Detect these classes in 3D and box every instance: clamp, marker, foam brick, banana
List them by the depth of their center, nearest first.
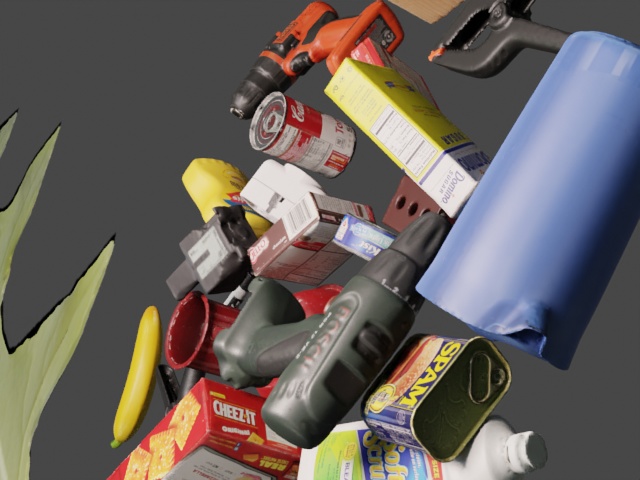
[{"bbox_3d":[0.184,-0.202,1.002,0.210,0.036,0.164,-32,49,45],"label":"clamp"},{"bbox_3d":[0.105,-0.021,1.003,0.078,0.051,0.053,33,100,58],"label":"foam brick"},{"bbox_3d":[-0.109,0.080,1.295,0.121,0.020,0.020,-53,35,24],"label":"marker"},{"bbox_3d":[-0.172,0.209,1.301,0.120,0.039,0.171,-33,47,56],"label":"clamp"},{"bbox_3d":[-0.243,0.185,1.420,0.070,0.037,0.198,5,77,55],"label":"banana"}]

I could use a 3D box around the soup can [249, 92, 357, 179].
[{"bbox_3d":[-0.018,-0.115,1.192,0.069,0.102,0.068,-33,47,43],"label":"soup can"}]

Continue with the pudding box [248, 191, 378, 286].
[{"bbox_3d":[-0.007,0.001,1.120,0.114,0.089,0.039,-41,54,36],"label":"pudding box"}]

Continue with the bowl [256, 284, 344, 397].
[{"bbox_3d":[-0.026,0.117,1.119,0.162,0.055,0.162,-32,47,43],"label":"bowl"}]

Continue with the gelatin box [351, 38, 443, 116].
[{"bbox_3d":[0.077,-0.157,1.085,0.030,0.089,0.073,-44,39,22],"label":"gelatin box"}]

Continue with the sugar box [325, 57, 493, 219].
[{"bbox_3d":[0.092,-0.092,0.960,0.176,0.093,0.048,44,114,24],"label":"sugar box"}]

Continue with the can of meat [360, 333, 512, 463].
[{"bbox_3d":[0.091,0.124,0.864,0.102,0.057,0.084,-48,22,-21],"label":"can of meat"}]

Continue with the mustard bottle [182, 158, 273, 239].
[{"bbox_3d":[-0.097,-0.026,1.265,0.058,0.096,0.192,-53,35,14],"label":"mustard bottle"}]

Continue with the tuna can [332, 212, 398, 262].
[{"bbox_3d":[0.057,0.005,1.029,0.086,0.086,0.034,29,94,58],"label":"tuna can"}]

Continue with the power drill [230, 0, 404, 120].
[{"bbox_3d":[-0.006,-0.208,1.223,0.184,0.057,0.188,-53,32,-18],"label":"power drill"}]

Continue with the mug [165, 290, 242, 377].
[{"bbox_3d":[-0.114,0.113,1.227,0.117,0.081,0.093,-11,63,54],"label":"mug"}]

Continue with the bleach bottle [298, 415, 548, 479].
[{"bbox_3d":[0.085,0.189,0.907,0.251,0.068,0.102,-23,47,45],"label":"bleach bottle"}]

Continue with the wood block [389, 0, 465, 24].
[{"bbox_3d":[0.066,-0.315,1.083,0.091,0.205,0.090,-31,48,44],"label":"wood block"}]

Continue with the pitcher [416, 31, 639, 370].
[{"bbox_3d":[0.184,-0.034,0.835,0.149,0.144,0.243,31,95,36],"label":"pitcher"}]

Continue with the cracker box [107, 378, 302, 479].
[{"bbox_3d":[-0.103,0.240,1.062,0.214,0.164,0.072,-47,36,31],"label":"cracker box"}]
